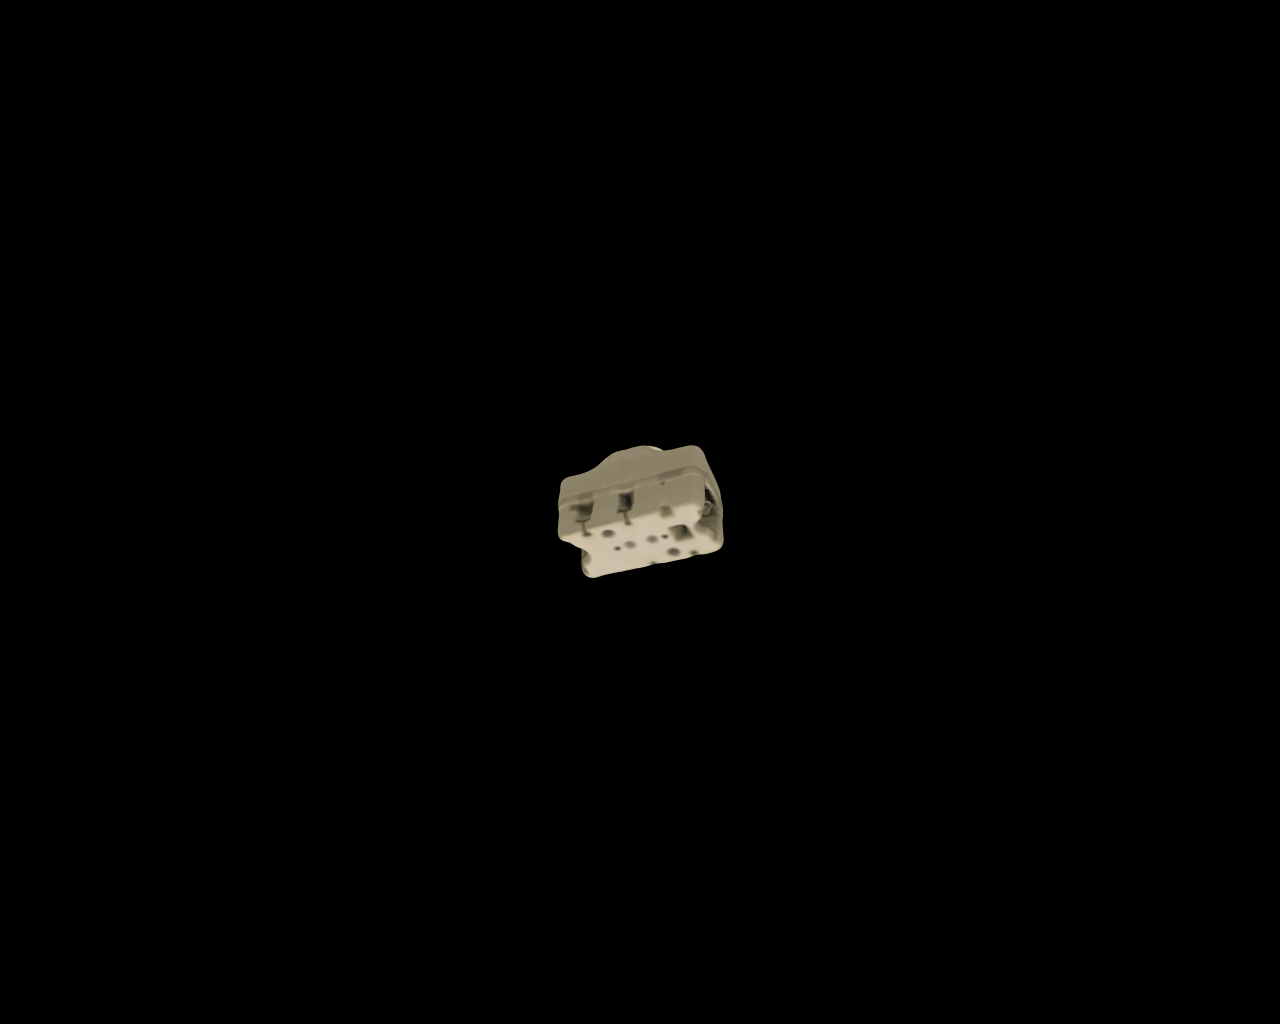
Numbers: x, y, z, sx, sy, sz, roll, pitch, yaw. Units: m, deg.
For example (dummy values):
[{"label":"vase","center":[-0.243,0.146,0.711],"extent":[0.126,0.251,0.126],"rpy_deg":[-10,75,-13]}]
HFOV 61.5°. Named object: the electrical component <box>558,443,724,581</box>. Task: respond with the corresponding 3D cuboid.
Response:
[{"label":"electrical component","center":[0.001,-0.003,0.650],"extent":[0.089,0.056,0.050],"rpy_deg":[-14,-43,15]}]
